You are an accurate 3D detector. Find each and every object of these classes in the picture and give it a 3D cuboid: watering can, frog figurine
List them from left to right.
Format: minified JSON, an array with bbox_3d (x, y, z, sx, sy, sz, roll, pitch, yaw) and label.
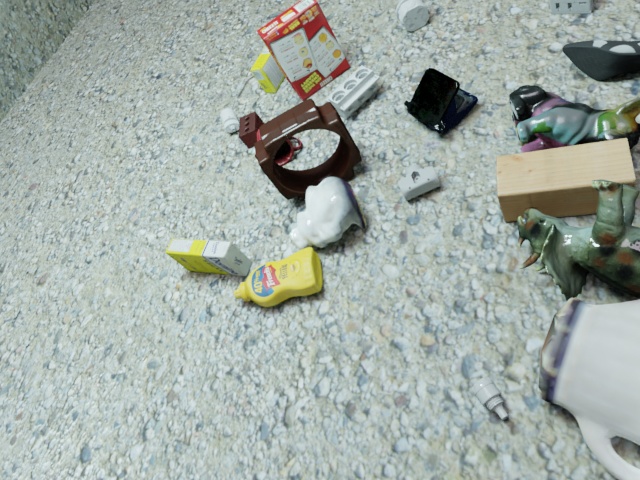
[{"bbox_3d":[0.003,-0.054,1.072,0.159,0.120,0.139,-23,68,-2],"label":"frog figurine"},{"bbox_3d":[0.426,0.139,0.683,0.226,0.103,0.348,18,86,35],"label":"watering can"}]
